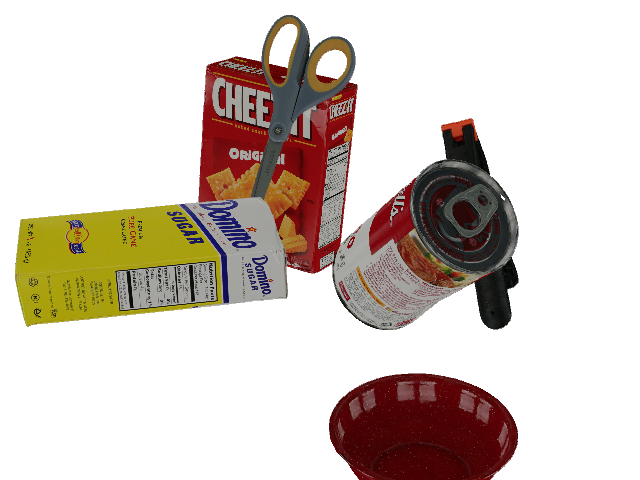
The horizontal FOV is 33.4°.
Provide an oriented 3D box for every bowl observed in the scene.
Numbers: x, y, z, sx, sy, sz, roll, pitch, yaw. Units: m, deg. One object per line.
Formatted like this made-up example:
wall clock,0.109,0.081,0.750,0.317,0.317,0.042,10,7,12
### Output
bowl,0.088,0.182,0.926,0.162,0.055,0.162,-1,28,0

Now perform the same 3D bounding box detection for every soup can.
soup can,0.058,0.006,0.619,0.068,0.068,0.102,0,-22,-27

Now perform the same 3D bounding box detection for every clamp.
clamp,0.133,-0.012,0.888,0.039,0.171,0.120,-17,19,12

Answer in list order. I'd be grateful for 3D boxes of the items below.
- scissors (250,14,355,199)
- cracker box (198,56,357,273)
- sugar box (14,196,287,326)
scissors,-0.018,-0.107,0.979,0.096,0.202,0.016,2,-3,10
cracker box,-0.054,-0.085,1.213,0.164,0.214,0.072,17,26,25
sugar box,-0.116,0.011,0.735,0.176,0.048,0.093,-8,27,-9
